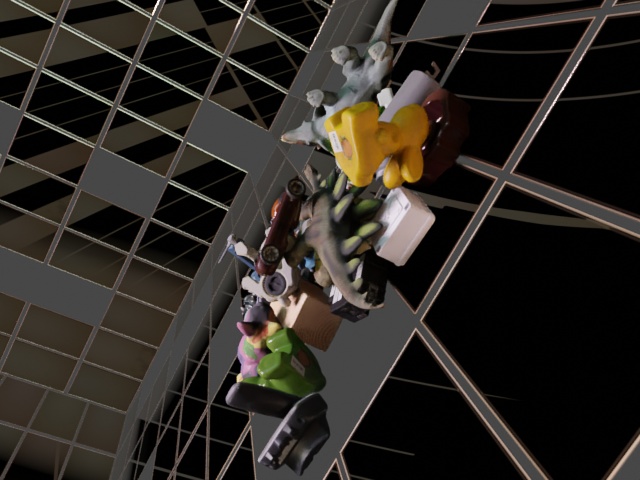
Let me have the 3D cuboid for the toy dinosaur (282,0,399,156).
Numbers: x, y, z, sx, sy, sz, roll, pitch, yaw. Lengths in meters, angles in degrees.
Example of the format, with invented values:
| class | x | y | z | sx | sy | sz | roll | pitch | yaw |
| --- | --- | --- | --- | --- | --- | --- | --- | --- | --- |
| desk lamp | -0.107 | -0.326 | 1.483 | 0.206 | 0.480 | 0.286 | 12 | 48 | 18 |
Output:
| class | x | y | z | sx | sy | sz | roll | pitch | yaw |
| --- | --- | --- | --- | --- | --- | --- | --- | --- | --- |
| toy dinosaur | 0.082 | -0.329 | 1.167 | 0.404 | 0.131 | 0.192 | -48 | -10 | 19 |

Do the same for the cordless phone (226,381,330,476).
| class | x | y | z | sx | sy | sz | roll | pitch | yaw |
| --- | --- | --- | --- | --- | --- | --- | --- | --- | --- |
| cordless phone | -0.088 | 0.316 | 0.920 | 0.146 | 0.184 | 0.089 | -58 | 23 | 19 |

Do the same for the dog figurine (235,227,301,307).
| class | x | y | z | sx | sy | sz | roll | pitch | yaw |
| --- | --- | --- | --- | --- | --- | --- | --- | --- | --- |
| dog figurine | -0.077 | 0.058 | 1.145 | 0.190 | 0.121 | 0.172 | 11 | -114 | -71 |

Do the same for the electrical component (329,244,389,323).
| class | x | y | z | sx | sy | sz | roll | pitch | yaw |
| --- | --- | --- | --- | --- | --- | --- | --- | --- | --- |
| electrical component | 0.070 | 0.084 | 0.992 | 0.134 | 0.058 | 0.115 | -39 | 29 | 55 |

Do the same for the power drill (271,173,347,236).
| class | x | y | z | sx | sy | sz | roll | pitch | yaw |
| --- | --- | --- | --- | --- | --- | --- | --- | --- | --- |
| power drill | -0.033 | -0.068 | 1.376 | 0.232 | 0.086 | 0.207 | -43 | -9 | 36 |

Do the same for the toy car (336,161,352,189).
| class | x | y | z | sx | sy | sz | roll | pitch | yaw |
| --- | --- | --- | --- | --- | --- | --- | --- | --- | --- |
| toy car | 0.079 | -0.192 | 1.347 | 0.073 | 0.056 | 0.202 | -56 | 19 | 26 |

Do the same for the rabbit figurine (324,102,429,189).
| class | x | y | z | sx | sy | sz | roll | pitch | yaw |
| --- | --- | --- | --- | --- | --- | --- | --- | --- | --- |
| rabbit figurine | 0.118 | -0.168 | 0.902 | 0.173 | 0.162 | 0.122 | -26 | 4 | -23 |

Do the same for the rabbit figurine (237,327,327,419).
| class | x | y | z | sx | sy | sz | roll | pitch | yaw |
| --- | --- | --- | --- | --- | --- | --- | --- | --- | --- |
| rabbit figurine | -0.083 | 0.270 | 1.020 | 0.170 | 0.159 | 0.121 | -36 | 26 | 21 |

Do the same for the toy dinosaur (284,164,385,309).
| class | x | y | z | sx | sy | sz | roll | pitch | yaw |
| --- | --- | --- | --- | --- | --- | --- | --- | --- | --- |
| toy dinosaur | 0.025 | -0.015 | 0.989 | 0.198 | 0.105 | 0.472 | -51 | 34 | 29 |

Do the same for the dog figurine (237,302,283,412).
| class | x | y | z | sx | sy | sz | roll | pitch | yaw |
| --- | --- | --- | --- | --- | --- | --- | --- | --- | --- |
| dog figurine | -0.124 | 0.239 | 1.112 | 0.219 | 0.109 | 0.191 | 94 | 179 | -56 |

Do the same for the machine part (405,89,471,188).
| class | x | y | z | sx | sy | sz | roll | pitch | yaw |
| --- | --- | --- | --- | --- | --- | --- | --- | --- | --- |
| machine part | 0.202 | -0.181 | 0.977 | 0.179 | 0.056 | 0.179 | -54 | 22 | 33 |

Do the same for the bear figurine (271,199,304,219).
| class | x | y | z | sx | sy | sz | roll | pitch | yaw |
| --- | --- | --- | --- | --- | --- | --- | --- | --- | --- |
| bear figurine | -0.084 | -0.079 | 1.615 | 0.120 | 0.132 | 0.196 | -63 | -1 | 3 |

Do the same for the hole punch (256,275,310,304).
| class | x | y | z | sx | sy | sz | roll | pitch | yaw |
| --- | --- | --- | --- | --- | --- | --- | --- | --- | --- |
| hole punch | -0.093 | 0.125 | 1.282 | 0.092 | 0.116 | 0.142 | -143 | 63 | -74 |

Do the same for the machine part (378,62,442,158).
| class | x | y | z | sx | sy | sz | roll | pitch | yaw |
| --- | --- | --- | --- | --- | --- | --- | --- | --- | --- |
| machine part | 0.170 | -0.253 | 1.090 | 0.243 | 0.079 | 0.079 | -55 | 17 | -3 |

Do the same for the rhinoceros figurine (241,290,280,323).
| class | x | y | z | sx | sy | sz | roll | pitch | yaw |
| --- | --- | --- | --- | --- | --- | --- | --- | --- | --- |
| rhinoceros figurine | -0.148 | 0.191 | 1.388 | 0.073 | 0.112 | 0.190 | -66 | 25 | 5 |

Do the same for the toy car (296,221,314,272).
| class | x | y | z | sx | sy | sz | roll | pitch | yaw |
| --- | --- | --- | --- | --- | --- | --- | --- | --- | --- |
| toy car | -0.003 | -0.004 | 1.249 | 0.161 | 0.103 | 0.109 | -46 | 24 | 41 |

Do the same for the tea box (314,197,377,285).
| class | x | y | z | sx | sy | sz | roll | pitch | yaw |
| --- | --- | --- | --- | --- | --- | --- | --- | --- | --- |
| tea box | 0.057 | 0.004 | 1.120 | 0.169 | 0.068 | 0.098 | -56 | 20 | 28 |

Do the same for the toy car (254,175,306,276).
| class | x | y | z | sx | sy | sz | roll | pitch | yaw |
| --- | --- | --- | --- | --- | --- | --- | --- | --- | --- |
| toy car | -0.070 | -0.025 | 1.004 | 0.089 | 0.053 | 0.202 | 127 | 165 | -69 |

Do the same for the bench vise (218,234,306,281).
| class | x | y | z | sx | sy | sz | roll | pitch | yaw |
| --- | --- | --- | --- | --- | --- | --- | --- | --- | --- |
| bench vise | -0.157 | 0.060 | 1.414 | 0.224 | 0.240 | 0.129 | -8 | 53 | 51 |

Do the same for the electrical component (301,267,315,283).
| class | x | y | z | sx | sy | sz | roll | pitch | yaw |
| --- | --- | --- | --- | --- | --- | --- | --- | --- | --- |
| electrical component | -0.031 | 0.089 | 1.330 | 0.063 | 0.021 | 0.094 | -34 | 41 | 60 |
